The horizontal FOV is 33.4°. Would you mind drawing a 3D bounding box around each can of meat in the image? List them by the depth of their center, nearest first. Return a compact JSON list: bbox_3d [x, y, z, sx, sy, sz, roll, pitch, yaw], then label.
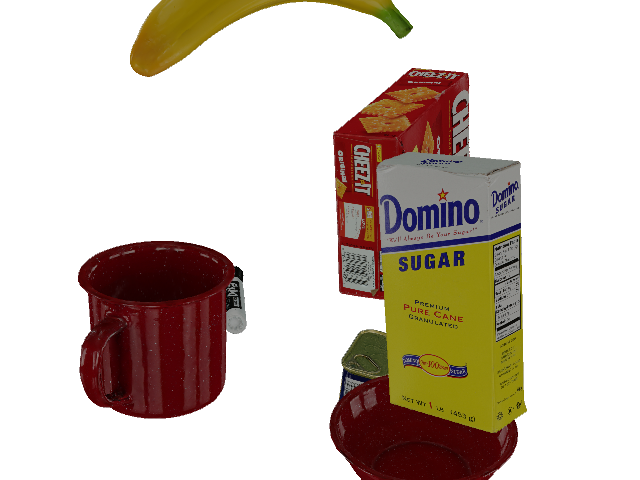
[{"bbox_3d":[0.056,0.164,1.224,0.057,0.084,0.102,14,25,14],"label":"can of meat"}]

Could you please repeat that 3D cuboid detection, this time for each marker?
[{"bbox_3d":[-0.078,0.051,0.963,0.020,0.020,0.121,0,19,-5],"label":"marker"}]

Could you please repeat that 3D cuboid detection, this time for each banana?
[{"bbox_3d":[-0.030,-0.148,0.654,0.197,0.069,0.037,-15,-13,-27],"label":"banana"}]

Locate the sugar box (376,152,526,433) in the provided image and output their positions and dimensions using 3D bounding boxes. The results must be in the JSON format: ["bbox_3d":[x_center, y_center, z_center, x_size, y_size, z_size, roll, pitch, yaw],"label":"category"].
[{"bbox_3d":[0.087,0.032,0.717,0.094,0.176,0.048,9,22,42],"label":"sugar box"}]

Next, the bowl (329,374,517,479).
[{"bbox_3d":[0.089,0.181,0.931,0.162,0.055,0.162,-1,27,0],"label":"bowl"}]

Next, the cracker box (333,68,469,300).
[{"bbox_3d":[0.086,-0.061,1.045,0.072,0.164,0.213,9,27,23],"label":"cracker box"}]

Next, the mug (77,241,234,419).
[{"bbox_3d":[-0.104,0.059,0.642,0.093,0.081,0.117,11,25,21],"label":"mug"}]
